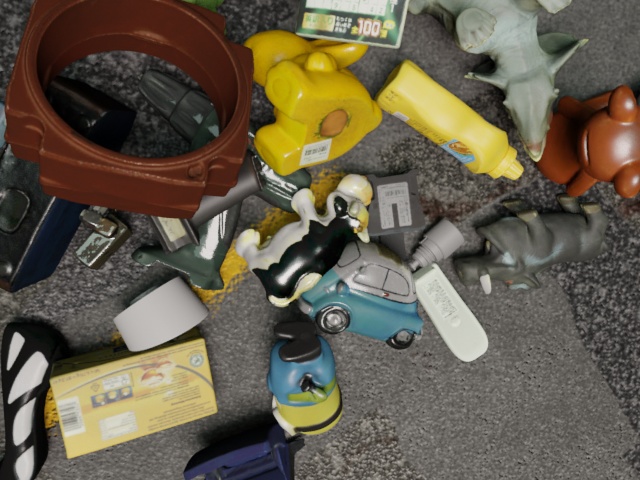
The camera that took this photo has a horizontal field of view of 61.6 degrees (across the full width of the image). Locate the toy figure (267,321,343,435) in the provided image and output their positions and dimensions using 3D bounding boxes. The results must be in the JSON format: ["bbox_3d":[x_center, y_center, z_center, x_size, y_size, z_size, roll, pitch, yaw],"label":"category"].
[{"bbox_3d":[-0.016,0.167,0.626,0.089,0.082,0.180,11,134,9],"label":"toy figure"}]

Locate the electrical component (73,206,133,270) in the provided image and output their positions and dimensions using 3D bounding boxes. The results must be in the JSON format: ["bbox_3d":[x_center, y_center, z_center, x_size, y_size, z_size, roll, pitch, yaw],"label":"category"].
[{"bbox_3d":[-0.250,-0.007,0.617,0.045,0.102,0.078,43,83,-5],"label":"electrical component"}]

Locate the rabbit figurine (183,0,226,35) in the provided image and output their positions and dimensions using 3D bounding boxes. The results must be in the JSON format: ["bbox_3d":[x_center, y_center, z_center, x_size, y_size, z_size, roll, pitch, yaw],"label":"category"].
[{"bbox_3d":[-0.102,-0.305,0.578,0.170,0.121,0.159,-13,76,13],"label":"rabbit figurine"}]

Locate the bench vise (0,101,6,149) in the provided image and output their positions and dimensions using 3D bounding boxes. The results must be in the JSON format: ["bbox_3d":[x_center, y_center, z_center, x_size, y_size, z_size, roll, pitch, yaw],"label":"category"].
[{"bbox_3d":[-0.424,-0.161,0.572,0.241,0.129,0.223,30,93,0],"label":"bench vise"}]

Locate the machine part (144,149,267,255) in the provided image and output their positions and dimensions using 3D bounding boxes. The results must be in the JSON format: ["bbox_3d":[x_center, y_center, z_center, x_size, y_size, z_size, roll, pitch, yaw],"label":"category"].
[{"bbox_3d":[-0.122,-0.046,0.577,0.139,0.039,0.084,-31,90,-2],"label":"machine part"}]

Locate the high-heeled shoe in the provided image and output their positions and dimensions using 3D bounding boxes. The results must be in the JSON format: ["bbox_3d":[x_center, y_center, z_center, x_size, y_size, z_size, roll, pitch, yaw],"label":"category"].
[{"bbox_3d":[-0.383,0.222,0.643,0.145,0.086,0.248,42,86,-9],"label":"high-heeled shoe"}]

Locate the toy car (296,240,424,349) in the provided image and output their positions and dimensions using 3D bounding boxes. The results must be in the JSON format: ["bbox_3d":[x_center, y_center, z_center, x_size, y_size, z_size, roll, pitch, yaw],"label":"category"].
[{"bbox_3d":[0.056,0.055,0.632,0.162,0.109,0.102,18,110,-11],"label":"toy car"}]

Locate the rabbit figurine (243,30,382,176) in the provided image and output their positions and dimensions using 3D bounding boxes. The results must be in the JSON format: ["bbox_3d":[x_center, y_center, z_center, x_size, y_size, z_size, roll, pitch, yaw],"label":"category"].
[{"bbox_3d":[-0.017,-0.179,0.591,0.162,0.121,0.173,-26,57,-21],"label":"rabbit figurine"}]

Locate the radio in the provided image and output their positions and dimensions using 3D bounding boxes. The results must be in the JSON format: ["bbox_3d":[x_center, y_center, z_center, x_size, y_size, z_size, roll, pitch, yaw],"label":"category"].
[{"bbox_3d":[-0.296,-0.060,0.587,0.073,0.131,0.229,28,95,-9],"label":"radio"}]

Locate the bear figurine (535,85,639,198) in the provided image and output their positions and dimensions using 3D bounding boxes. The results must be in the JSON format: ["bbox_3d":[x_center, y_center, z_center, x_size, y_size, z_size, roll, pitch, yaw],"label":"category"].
[{"bbox_3d":[0.322,-0.111,0.589,0.132,0.196,0.120,-12,95,-3],"label":"bear figurine"}]

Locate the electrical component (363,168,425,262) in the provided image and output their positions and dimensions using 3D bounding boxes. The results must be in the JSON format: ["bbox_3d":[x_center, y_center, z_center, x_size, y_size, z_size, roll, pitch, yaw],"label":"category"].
[{"bbox_3d":[0.087,-0.026,0.660,0.075,0.048,0.119,-4,96,-3],"label":"electrical component"}]

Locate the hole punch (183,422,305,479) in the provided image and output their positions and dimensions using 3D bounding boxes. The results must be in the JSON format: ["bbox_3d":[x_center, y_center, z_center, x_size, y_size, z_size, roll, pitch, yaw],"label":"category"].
[{"bbox_3d":[-0.094,0.268,0.649,0.142,0.116,0.092,-24,106,1],"label":"hole punch"}]

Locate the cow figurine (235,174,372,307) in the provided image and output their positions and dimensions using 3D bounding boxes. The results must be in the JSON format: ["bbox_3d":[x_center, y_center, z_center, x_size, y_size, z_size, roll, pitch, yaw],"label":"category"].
[{"bbox_3d":[-0.001,-0.004,0.587,0.167,0.098,0.068,-36,137,-2],"label":"cow figurine"}]

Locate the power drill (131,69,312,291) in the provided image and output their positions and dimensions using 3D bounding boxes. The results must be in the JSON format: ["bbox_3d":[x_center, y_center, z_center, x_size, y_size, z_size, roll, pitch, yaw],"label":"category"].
[{"bbox_3d":[-0.142,-0.059,0.630,0.232,0.086,0.207,26,87,-9],"label":"power drill"}]

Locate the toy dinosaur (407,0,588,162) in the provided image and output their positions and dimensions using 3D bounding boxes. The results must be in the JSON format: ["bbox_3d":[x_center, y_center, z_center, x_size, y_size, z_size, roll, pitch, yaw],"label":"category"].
[{"bbox_3d":[0.141,-0.274,0.583,0.405,0.192,0.131,46,105,5],"label":"toy dinosaur"}]

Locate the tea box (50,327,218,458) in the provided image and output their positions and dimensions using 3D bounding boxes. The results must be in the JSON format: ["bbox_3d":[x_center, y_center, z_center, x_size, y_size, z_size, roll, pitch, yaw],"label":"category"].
[{"bbox_3d":[-0.215,0.173,0.631,0.170,0.068,0.098,-10,98,-22],"label":"tea box"}]

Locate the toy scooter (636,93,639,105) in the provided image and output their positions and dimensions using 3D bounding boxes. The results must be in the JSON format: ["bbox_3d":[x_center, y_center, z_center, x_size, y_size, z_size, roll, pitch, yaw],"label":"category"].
[{"bbox_3d":[0.440,-0.104,0.651,0.135,0.075,0.183,5,78,-42],"label":"toy scooter"}]

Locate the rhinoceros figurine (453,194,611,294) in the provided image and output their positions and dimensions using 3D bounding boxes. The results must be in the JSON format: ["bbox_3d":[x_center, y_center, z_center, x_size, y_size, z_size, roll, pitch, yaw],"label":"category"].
[{"bbox_3d":[0.259,0.007,0.667,0.190,0.073,0.112,-14,109,-4],"label":"rhinoceros figurine"}]

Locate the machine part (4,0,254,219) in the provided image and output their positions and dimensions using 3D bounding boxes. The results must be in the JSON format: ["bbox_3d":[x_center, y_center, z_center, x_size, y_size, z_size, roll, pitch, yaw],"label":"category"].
[{"bbox_3d":[-0.167,-0.132,0.499,0.201,0.087,0.201,11,65,-21],"label":"machine part"}]
